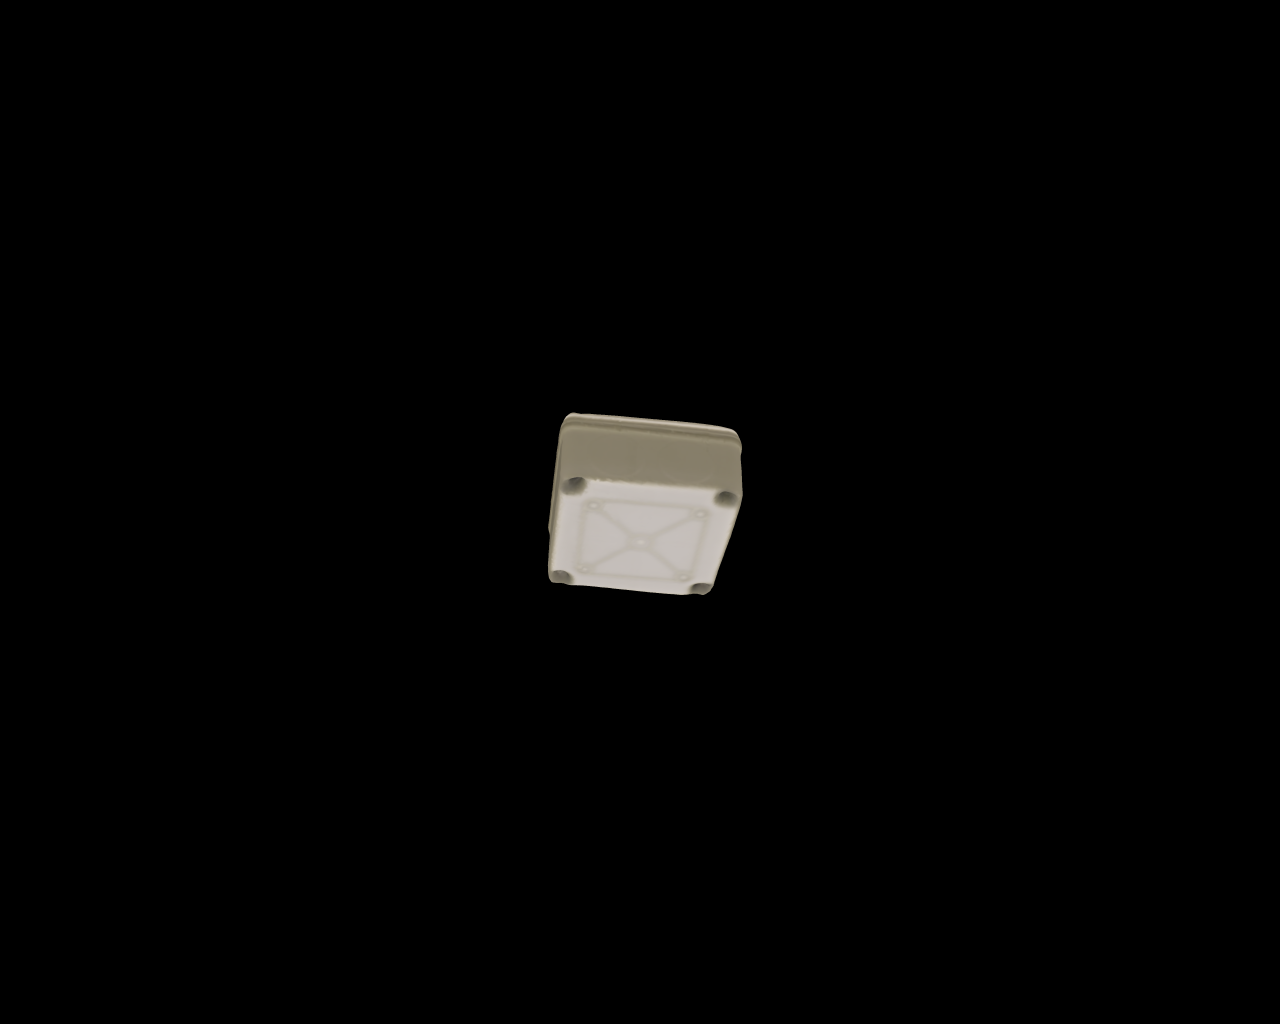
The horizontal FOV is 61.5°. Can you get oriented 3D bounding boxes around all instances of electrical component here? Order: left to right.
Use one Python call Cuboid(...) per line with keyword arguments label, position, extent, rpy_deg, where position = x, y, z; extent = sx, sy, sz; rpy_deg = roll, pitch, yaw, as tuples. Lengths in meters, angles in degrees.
Cuboid(label="electrical component", position=(0.001, -0.003, 0.650), extent=(0.109, 0.056, 0.108), rpy_deg=(5, -40, -6))
